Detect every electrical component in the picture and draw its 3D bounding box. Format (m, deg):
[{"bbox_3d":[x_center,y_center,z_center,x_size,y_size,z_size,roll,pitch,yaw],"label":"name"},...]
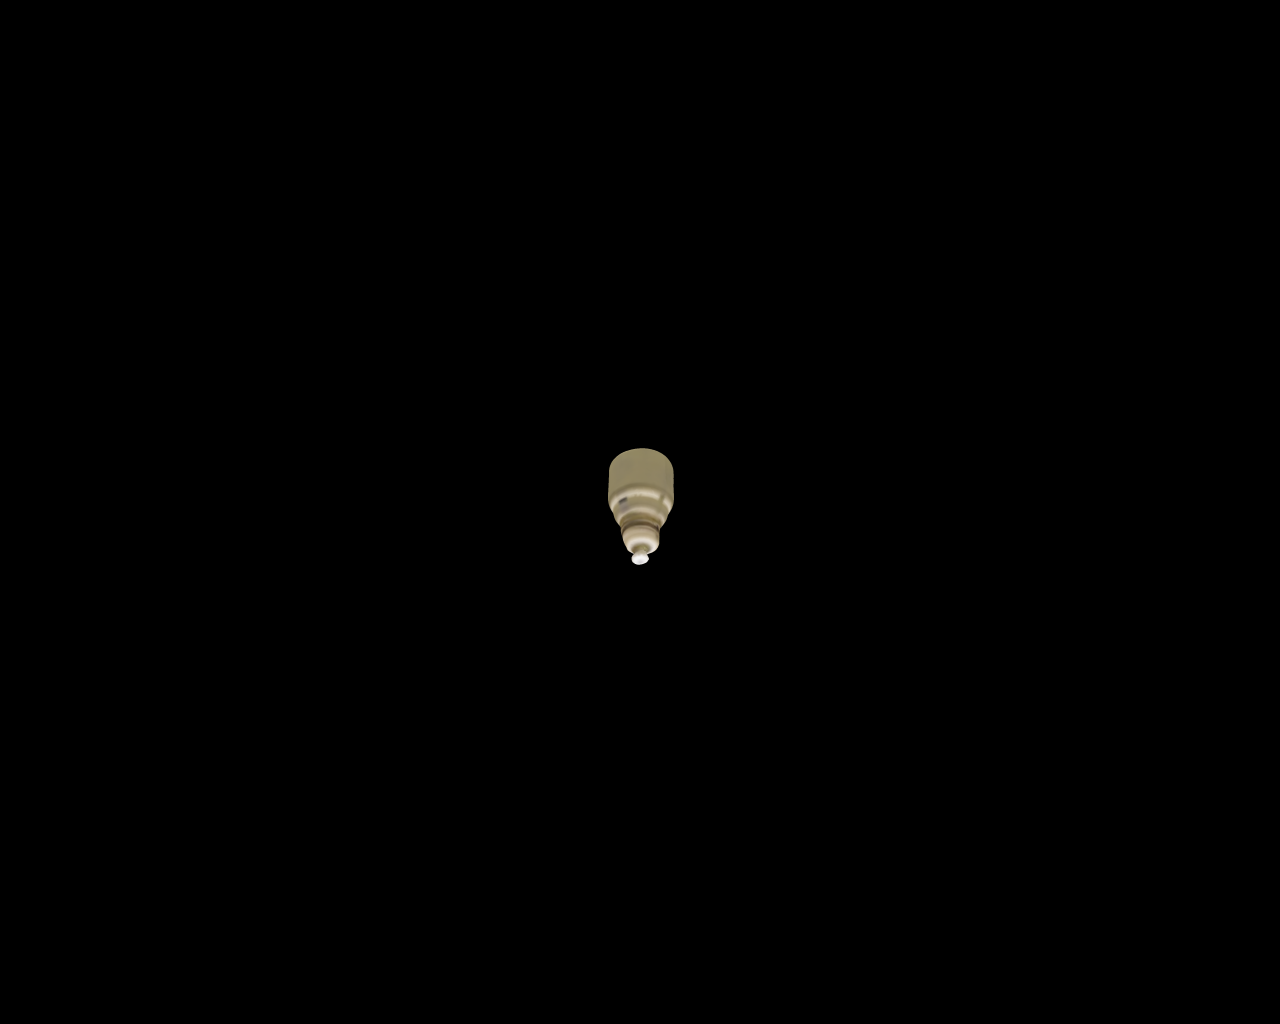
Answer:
[{"bbox_3d":[0.001,-0.003,0.650,0.040,0.078,0.040,0,-35,0],"label":"electrical component"}]
